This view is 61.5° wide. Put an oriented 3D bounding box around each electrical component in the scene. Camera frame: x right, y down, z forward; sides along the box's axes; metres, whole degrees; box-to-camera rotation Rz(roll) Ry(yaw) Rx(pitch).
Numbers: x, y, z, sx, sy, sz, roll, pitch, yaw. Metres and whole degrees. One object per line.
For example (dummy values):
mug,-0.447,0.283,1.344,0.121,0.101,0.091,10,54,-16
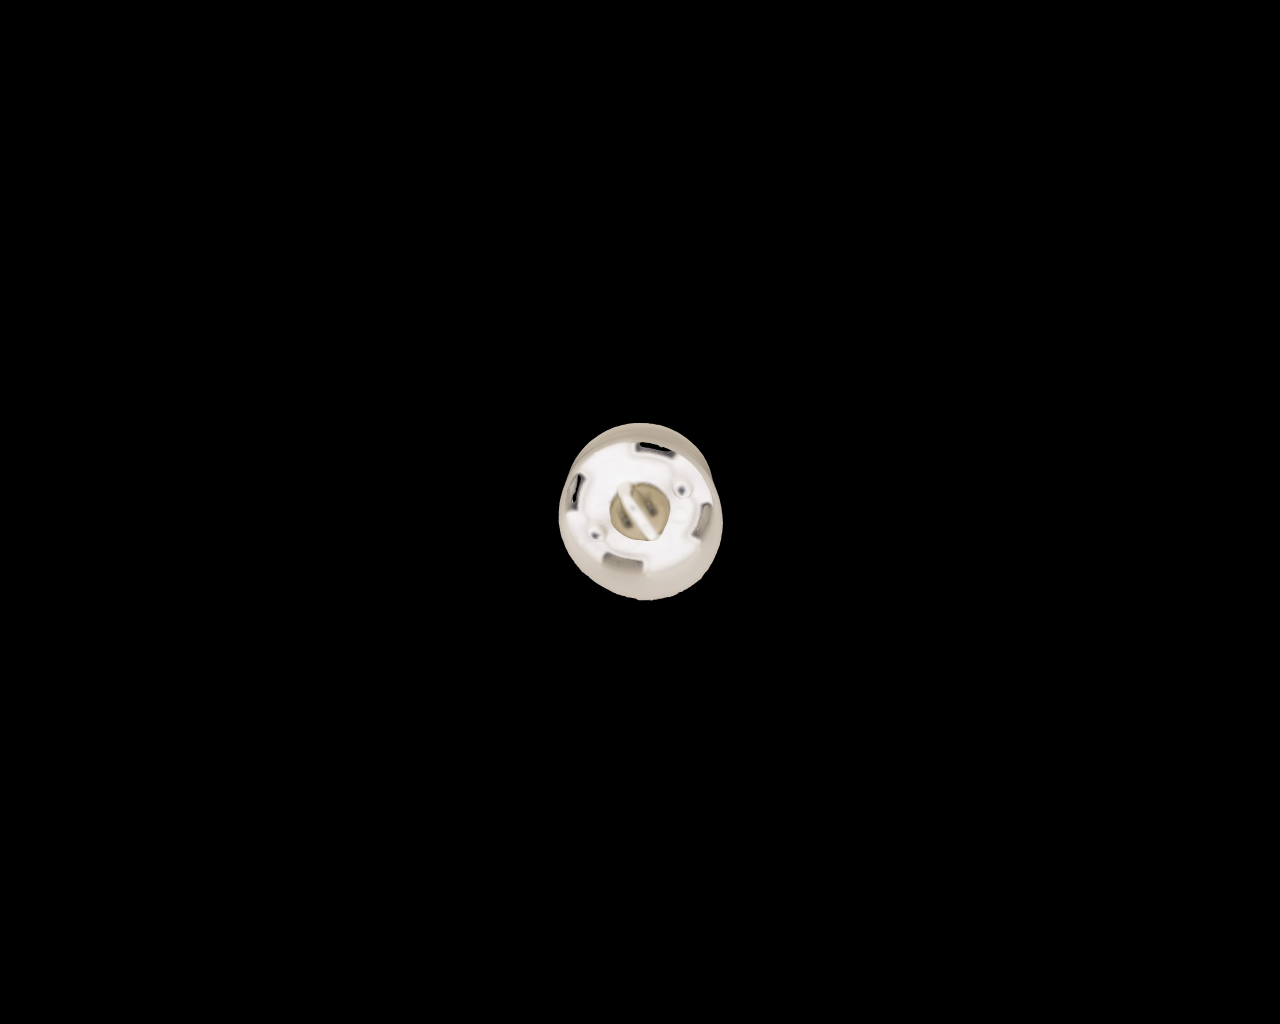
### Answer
electrical component,0.001,-0.003,0.650,0.099,0.099,0.064,0,29,0
